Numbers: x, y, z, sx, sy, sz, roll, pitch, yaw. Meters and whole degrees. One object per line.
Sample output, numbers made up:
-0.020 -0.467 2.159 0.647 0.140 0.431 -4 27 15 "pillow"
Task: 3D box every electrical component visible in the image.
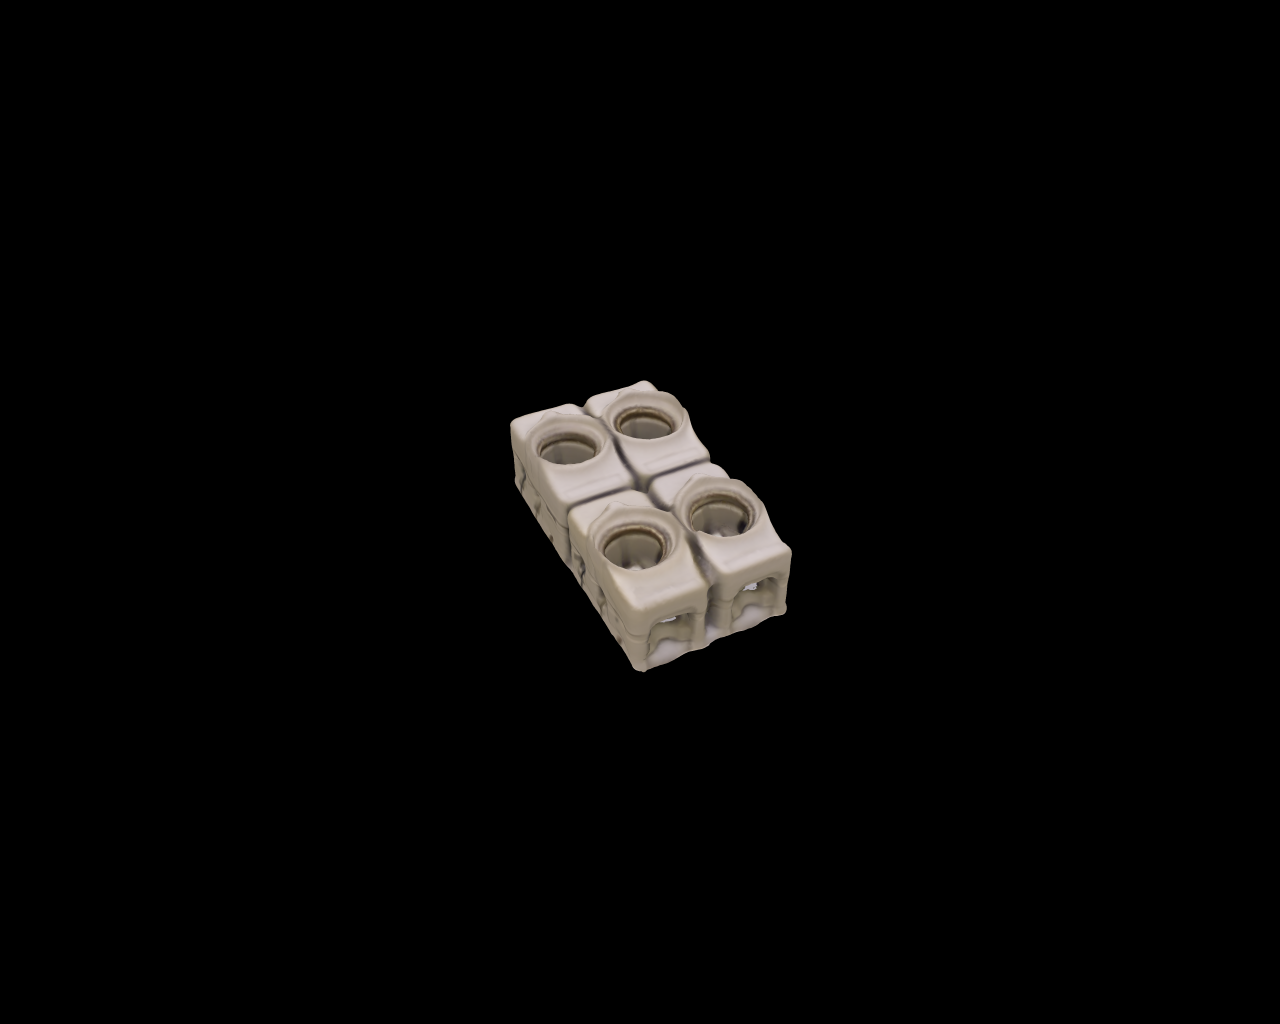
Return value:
0.001 -0.003 0.650 0.105 0.060 0.186 -19 46 -19 "electrical component"
